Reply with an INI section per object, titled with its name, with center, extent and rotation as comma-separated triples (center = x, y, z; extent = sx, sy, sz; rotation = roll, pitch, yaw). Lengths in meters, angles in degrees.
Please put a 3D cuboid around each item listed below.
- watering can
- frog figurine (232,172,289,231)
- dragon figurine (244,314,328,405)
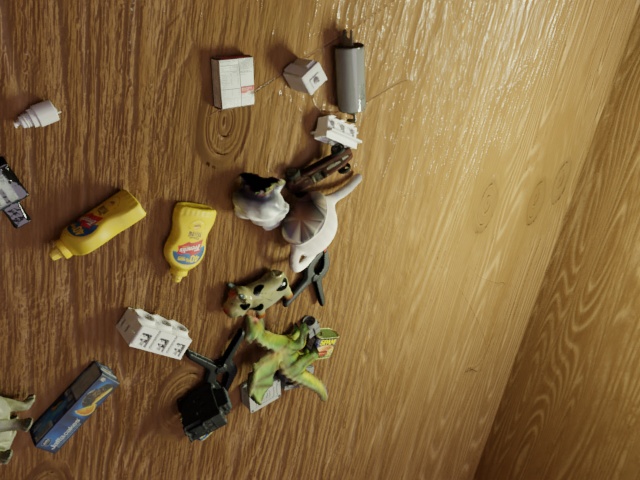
[watering can]
center = 0.004, -0.071, 1.417
extent = 0.350, 0.105, 0.221
rotation = -59, 160, -8
[frog figurine]
center = -0.146, -0.076, 1.285
extent = 0.137, 0.125, 0.155
rotation = -3, 129, -5
[dragon figurine]
center = -0.115, 0.382, 1.516
extent = 0.245, 0.122, 0.404
rotation = -30, 112, -28
